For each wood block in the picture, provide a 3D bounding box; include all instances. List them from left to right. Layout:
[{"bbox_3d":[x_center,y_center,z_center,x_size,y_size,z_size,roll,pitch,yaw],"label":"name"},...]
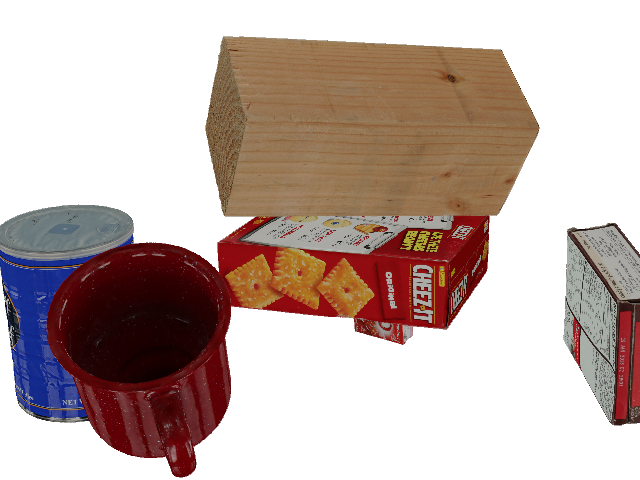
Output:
[{"bbox_3d":[0.032,-0.078,0.746,0.205,0.091,0.090,0,-41,-17],"label":"wood block"}]

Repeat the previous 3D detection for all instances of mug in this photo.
[{"bbox_3d":[-0.086,0.070,0.559,0.093,0.117,0.081,-18,-38,-14],"label":"mug"}]

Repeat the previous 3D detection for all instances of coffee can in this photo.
[{"bbox_3d":[-0.191,0.054,0.828,0.103,0.140,0.103,-1,21,0],"label":"coffee can"}]

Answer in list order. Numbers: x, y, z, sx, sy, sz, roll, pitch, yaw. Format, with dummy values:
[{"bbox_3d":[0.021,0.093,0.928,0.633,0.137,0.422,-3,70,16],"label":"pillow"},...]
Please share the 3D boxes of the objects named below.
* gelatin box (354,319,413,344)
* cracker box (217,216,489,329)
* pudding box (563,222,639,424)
[{"bbox_3d":[0.077,0.080,1.343,0.073,0.089,0.030,13,31,32],"label":"gelatin box"},{"bbox_3d":[0.035,0.016,0.990,0.214,0.072,0.164,5,19,20],"label":"cracker box"},{"bbox_3d":[0.190,0.051,0.692,0.039,0.090,0.113,-5,25,-4],"label":"pudding box"}]
